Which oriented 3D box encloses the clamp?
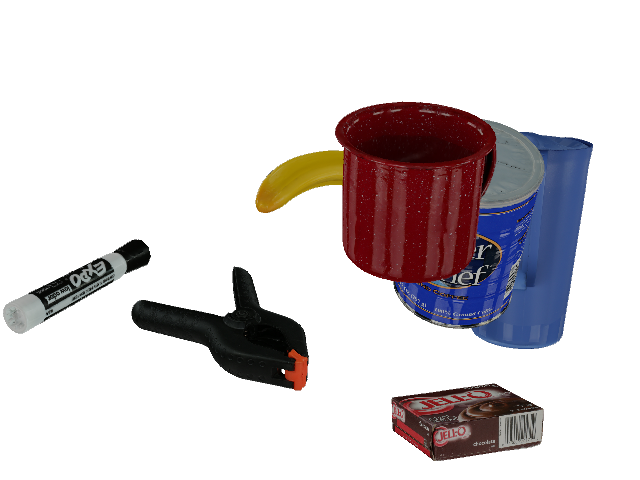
[{"bbox_3d":[-0.063,0.071,0.903,0.172,0.039,0.120,25,41,33],"label":"clamp"}]

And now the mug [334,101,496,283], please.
[{"bbox_3d":[0.063,-0.032,0.645,0.117,0.081,0.093,-25,38,-37],"label":"mug"}]

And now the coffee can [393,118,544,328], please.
[{"bbox_3d":[0.117,-0.013,0.864,0.103,0.140,0.103,2,43,-2],"label":"coffee can"}]

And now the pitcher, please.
[{"bbox_3d":[0.234,-0.001,1.229,0.149,0.243,0.145,-6,16,-32],"label":"pitcher"}]

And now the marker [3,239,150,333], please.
[{"bbox_3d":[-0.144,0.025,0.651,0.020,0.020,0.120,0,19,30],"label":"marker"}]

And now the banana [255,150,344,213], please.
[{"bbox_3d":[0.003,-0.066,1.139,0.197,0.037,0.070,-7,47,-38],"label":"banana"}]

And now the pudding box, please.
[{"bbox_3d":[0.133,0.164,0.976,0.113,0.039,0.090,-3,9,-20],"label":"pudding box"}]
